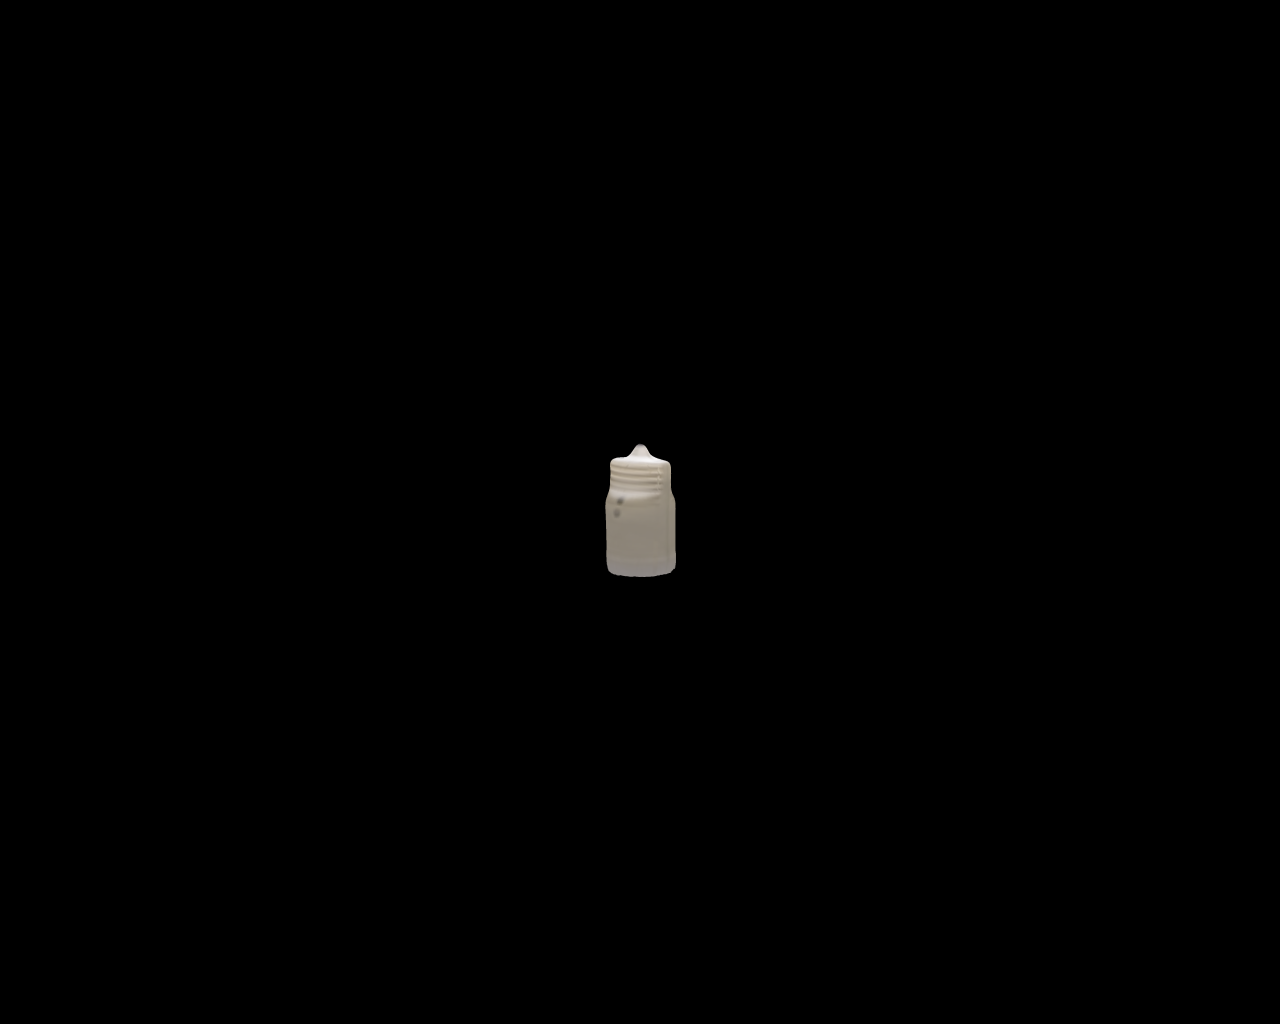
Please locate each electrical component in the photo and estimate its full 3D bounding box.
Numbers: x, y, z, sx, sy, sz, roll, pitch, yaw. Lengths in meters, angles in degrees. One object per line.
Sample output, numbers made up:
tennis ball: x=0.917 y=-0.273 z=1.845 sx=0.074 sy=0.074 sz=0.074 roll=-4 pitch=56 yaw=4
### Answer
electrical component: x=0.001 y=-0.003 z=0.650 sx=0.043 sy=0.080 sz=0.043 roll=0 pitch=9 yaw=0
